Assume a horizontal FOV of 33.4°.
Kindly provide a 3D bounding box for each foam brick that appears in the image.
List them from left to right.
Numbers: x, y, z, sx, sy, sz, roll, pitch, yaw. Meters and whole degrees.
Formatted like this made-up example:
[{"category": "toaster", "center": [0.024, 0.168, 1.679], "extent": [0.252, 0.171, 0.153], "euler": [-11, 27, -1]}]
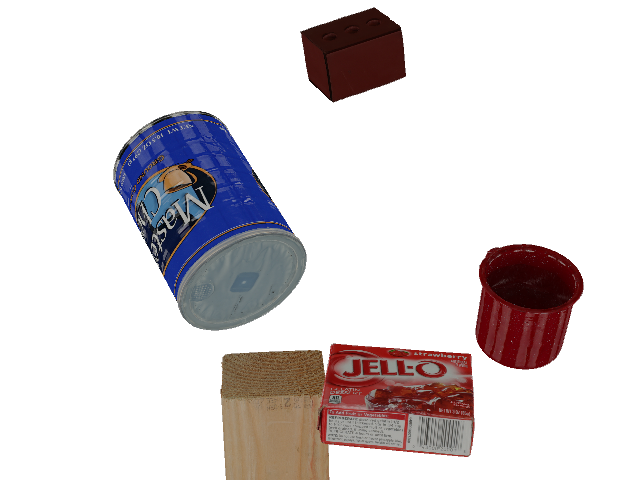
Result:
[{"category": "foam brick", "center": [0.030, -0.167, 0.957], "extent": [0.078, 0.051, 0.053], "euler": [-21, 38, -16]}]

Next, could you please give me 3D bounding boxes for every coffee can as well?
[{"category": "coffee can", "center": [-0.087, -0.016, 0.821], "extent": [0.102, 0.103, 0.140], "euler": [0, 44, -39]}]

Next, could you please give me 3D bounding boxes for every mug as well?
[{"category": "mug", "center": [0.182, 0.056, 0.985], "extent": [0.093, 0.081, 0.117], "euler": [-14, 42, -19]}]

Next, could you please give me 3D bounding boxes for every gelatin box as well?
[{"category": "gelatin box", "center": [0.046, 0.093, 0.635], "extent": [0.089, 0.030, 0.073], "euler": [5, 24, 5]}]

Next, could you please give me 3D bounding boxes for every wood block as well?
[{"category": "wood block", "center": [-0.038, 0.209, 0.941], "extent": [0.090, 0.206, 0.091], "euler": [-2, 19, -3]}]
